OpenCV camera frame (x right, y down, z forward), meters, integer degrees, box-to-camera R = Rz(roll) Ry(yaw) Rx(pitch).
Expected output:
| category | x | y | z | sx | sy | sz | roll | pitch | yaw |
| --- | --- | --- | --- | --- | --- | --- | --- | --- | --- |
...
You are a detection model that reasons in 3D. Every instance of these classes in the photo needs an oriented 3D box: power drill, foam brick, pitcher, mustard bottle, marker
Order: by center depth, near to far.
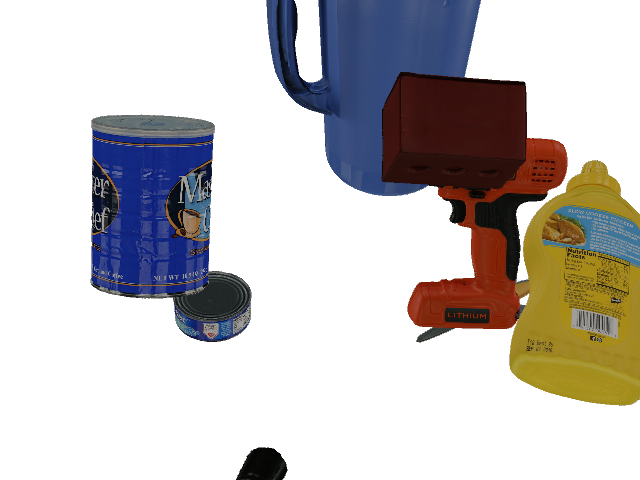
| category | x | y | z | sx | sy | sz | roll | pitch | yaw |
| --- | --- | --- | --- | --- | --- | --- | --- | --- | --- |
| marker | -0.039 | 0.119 | 0.420 | 0.020 | 0.020 | 0.121 | 0 | 23 | 19 |
| foam brick | 0.079 | -0.064 | 0.639 | 0.078 | 0.051 | 0.053 | 3 | -18 | -8 |
| mustard bottle | 0.196 | 0.020 | 0.782 | 0.096 | 0.191 | 0.058 | 13 | -32 | 1 |
| pitcher | 0.049 | -0.152 | 0.856 | 0.149 | 0.243 | 0.144 | 17 | 49 | 14 |
| power drill | 0.126 | -0.011 | 0.988 | 0.184 | 0.188 | 0.057 | 3 | 26 | -1 |

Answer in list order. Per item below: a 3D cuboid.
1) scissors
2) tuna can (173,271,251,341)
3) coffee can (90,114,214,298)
| category | x | y | z | sx | sy | sz | roll | pitch | yaw |
| --- | --- | --- | --- | --- | --- | --- | --- | --- | --- |
| scissors | 0.163 | 0.061 | 1.151 | 0.201 | 0.016 | 0.096 | -9 | 40 | -29 |
| tuna can | -0.119 | 0.073 | 1.176 | 0.086 | 0.034 | 0.086 | 1 | 36 | -1 |
| coffee can | -0.144 | -0.032 | 0.909 | 0.103 | 0.140 | 0.103 | 3 | 13 | -1 |
